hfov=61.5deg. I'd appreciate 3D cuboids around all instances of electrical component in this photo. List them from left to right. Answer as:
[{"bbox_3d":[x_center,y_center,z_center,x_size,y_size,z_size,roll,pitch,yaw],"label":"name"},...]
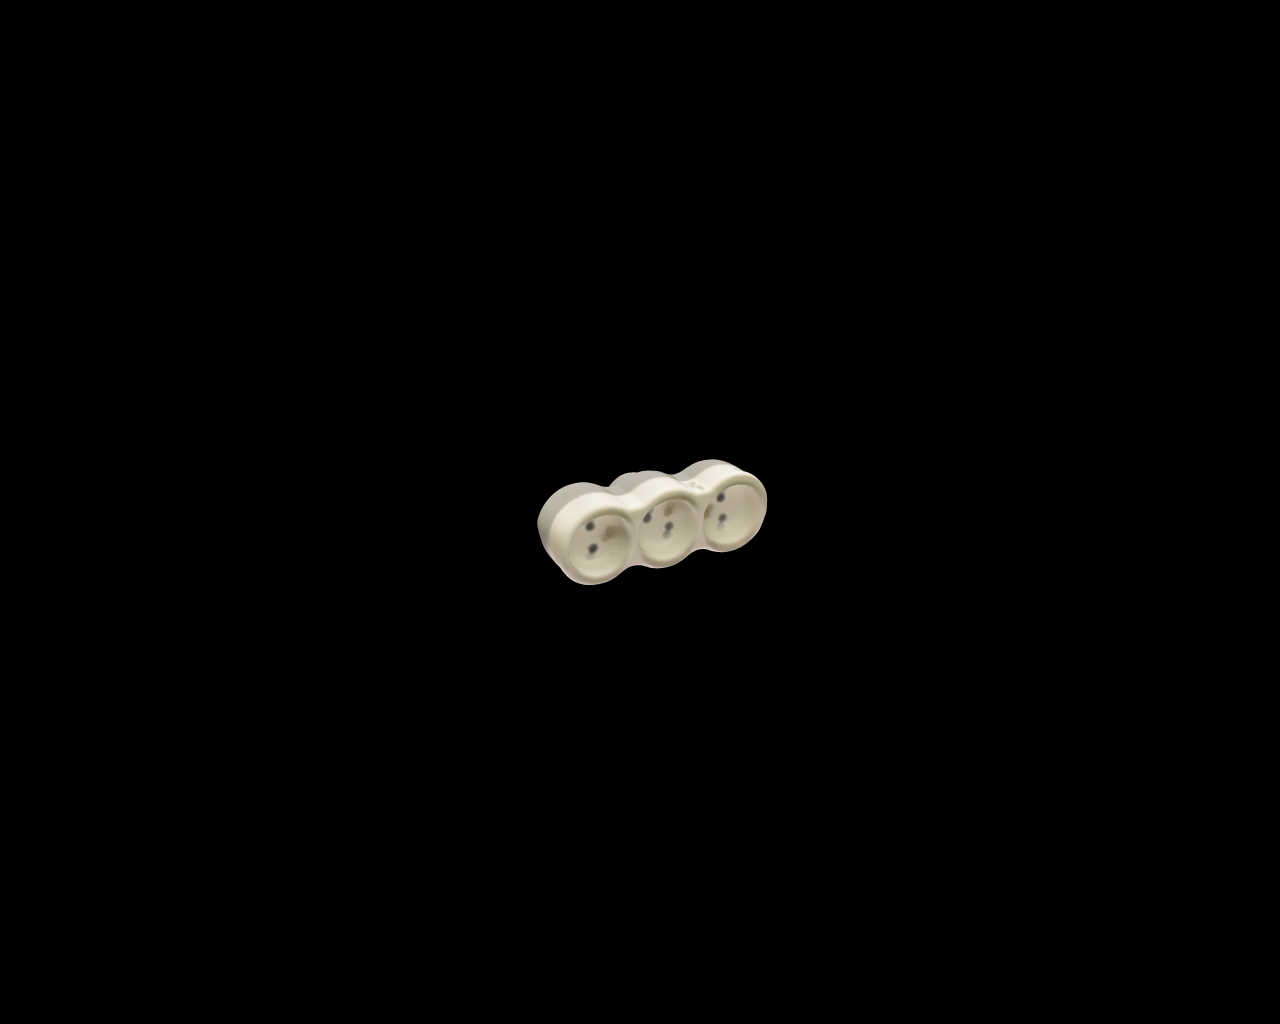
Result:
[{"bbox_3d":[0.001,-0.003,0.650,0.138,0.052,0.074,-12,28,-25],"label":"electrical component"}]
